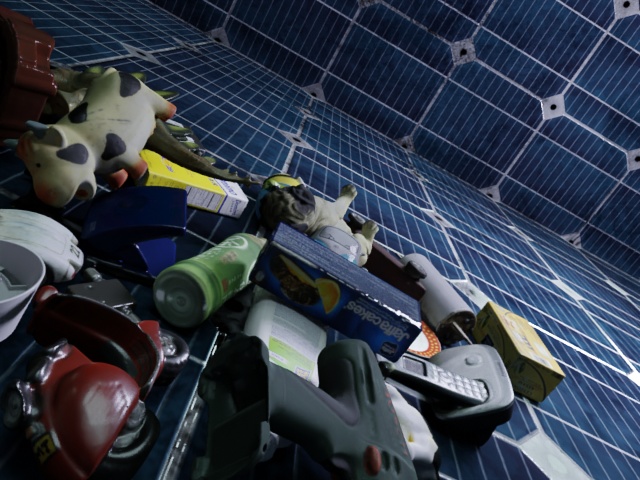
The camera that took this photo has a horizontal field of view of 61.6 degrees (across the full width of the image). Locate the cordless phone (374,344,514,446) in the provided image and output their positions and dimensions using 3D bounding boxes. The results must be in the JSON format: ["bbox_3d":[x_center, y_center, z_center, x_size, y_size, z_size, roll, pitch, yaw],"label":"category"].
[{"bbox_3d":[0.150,0.172,0.707,0.184,0.088,0.147,25,21,-4],"label":"cordless phone"}]

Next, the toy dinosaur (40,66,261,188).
[{"bbox_3d":[-0.301,-0.184,0.791,0.472,0.105,0.198,37,39,19],"label":"toy dinosaur"}]

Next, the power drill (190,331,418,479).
[{"bbox_3d":[0.005,0.170,0.424,0.207,0.086,0.232,27,38,-33],"label":"power drill"}]

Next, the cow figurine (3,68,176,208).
[{"bbox_3d":[-0.260,-0.119,0.612,0.127,0.086,0.195,42,49,-34],"label":"cow figurine"}]

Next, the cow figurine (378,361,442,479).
[{"bbox_3d":[0.070,0.183,0.585,0.098,0.068,0.167,23,24,-34],"label":"cow figurine"}]

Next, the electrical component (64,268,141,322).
[{"bbox_3d":[-0.219,0.061,0.531,0.094,0.021,0.063,41,23,25],"label":"electrical component"}]

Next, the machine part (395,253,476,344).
[{"bbox_3d":[0.195,0.099,0.940,0.079,0.079,0.243,18,23,-32],"label":"machine part"}]

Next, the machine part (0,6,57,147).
[{"bbox_3d":[-0.410,-0.208,0.688,0.179,0.179,0.056,42,20,26],"label":"machine part"}]

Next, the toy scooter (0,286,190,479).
[{"bbox_3d":[-0.178,0.098,0.409,0.135,0.075,0.184,40,16,-14],"label":"toy scooter"}]

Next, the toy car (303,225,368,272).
[{"bbox_3d":[0.013,0.034,0.745,0.109,0.103,0.161,30,-9,2],"label":"toy car"}]

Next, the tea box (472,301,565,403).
[{"bbox_3d":[0.337,0.190,0.937,0.098,0.068,0.170,28,19,-11],"label":"tea box"}]

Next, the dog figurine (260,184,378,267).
[{"bbox_3d":[-0.005,-0.003,0.838,0.172,0.121,0.190,60,30,7],"label":"dog figurine"}]

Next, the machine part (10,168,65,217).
[{"bbox_3d":[-0.323,-0.074,0.644,0.139,0.084,0.039,-103,168,-51],"label":"machine part"}]

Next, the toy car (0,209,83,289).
[{"bbox_3d":[-0.324,-0.008,0.497,0.201,0.056,0.074,18,24,-29],"label":"toy car"}]

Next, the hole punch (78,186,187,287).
[{"bbox_3d":[-0.214,-0.016,0.629,0.116,0.092,0.142,18,27,-23],"label":"hole punch"}]

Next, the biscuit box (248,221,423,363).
[{"bbox_3d":[0.021,0.061,0.622,0.203,0.059,0.063,30,24,-7],"label":"biscuit box"}]

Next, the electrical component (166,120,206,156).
[{"bbox_3d":[-0.270,-0.166,0.938,0.115,0.058,0.134,13,28,-36],"label":"electrical component"}]

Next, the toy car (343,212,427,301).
[{"bbox_3d":[0.097,0.037,0.927,0.202,0.089,0.053,39,15,20],"label":"toy car"}]

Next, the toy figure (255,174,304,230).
[{"bbox_3d":[-0.073,-0.073,0.963,0.089,0.082,0.180,31,23,-2],"label":"toy figure"}]
